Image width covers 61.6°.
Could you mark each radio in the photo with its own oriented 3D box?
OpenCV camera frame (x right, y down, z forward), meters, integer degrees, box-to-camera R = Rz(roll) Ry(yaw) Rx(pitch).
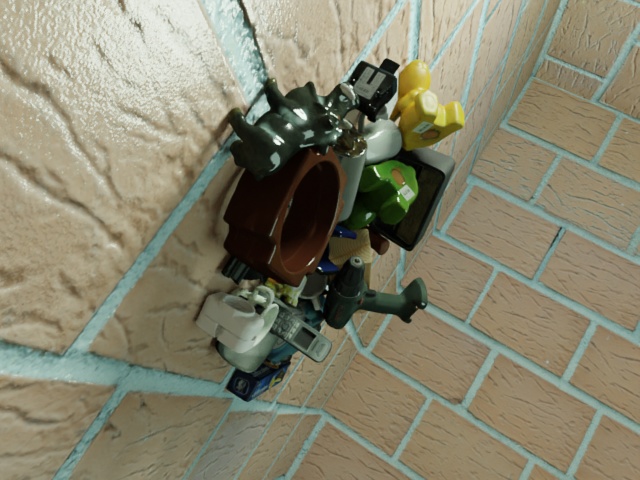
[{"bbox_3d":[0.198,-0.099,1.200,0.073,0.131,0.229,-41,156,-46],"label":"radio"}]

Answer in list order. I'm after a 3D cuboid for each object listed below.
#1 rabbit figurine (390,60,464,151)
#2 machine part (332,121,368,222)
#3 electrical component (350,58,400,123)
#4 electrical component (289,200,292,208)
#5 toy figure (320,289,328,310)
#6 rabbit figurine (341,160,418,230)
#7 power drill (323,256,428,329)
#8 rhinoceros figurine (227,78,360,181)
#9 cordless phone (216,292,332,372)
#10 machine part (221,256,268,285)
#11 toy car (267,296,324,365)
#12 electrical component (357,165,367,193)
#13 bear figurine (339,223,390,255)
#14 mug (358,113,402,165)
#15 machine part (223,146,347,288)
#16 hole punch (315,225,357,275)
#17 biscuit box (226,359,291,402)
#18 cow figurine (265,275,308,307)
[{"bbox_3d":[0.202,-0.278,1.101,0.122,0.173,0.162,0,161,-25],"label":"rabbit figurine"},{"bbox_3d":[0.036,-0.116,0.992,0.079,0.079,0.243,-47,159,-36],"label":"machine part"},{"bbox_3d":[0.094,-0.264,0.906,0.119,0.075,0.047,-53,164,-8],"label":"electrical component"},{"bbox_3d":[-0.031,-0.076,0.955,0.094,0.021,0.063,-43,158,-35],"label":"electrical component"},{"bbox_3d":[-0.035,0.182,1.303,0.082,0.089,0.180,-36,144,-64],"label":"toy figure"},{"bbox_3d":[0.108,-0.092,1.102,0.170,0.121,0.159,-37,-170,42],"label":"rabbit figurine"},{"bbox_3d":[0.115,0.114,1.109,0.207,0.086,0.232,1,143,-23],"label":"power drill"},{"bbox_3d":[-0.029,-0.149,0.680,0.190,0.112,0.073,-40,154,-30],"label":"rhinoceros figurine"},{"bbox_3d":[-0.082,0.194,0.991,0.146,0.184,0.088,-56,168,-13],"label":"cordless phone"},{"bbox_3d":[-0.114,0.037,0.886,0.084,0.039,0.138,-64,163,-5],"label":"machine part"},{"bbox_3d":[-0.079,0.185,1.165,0.161,0.109,0.102,-46,139,-7],"label":"toy car"},{"bbox_3d":[0.127,-0.138,1.259,0.134,0.058,0.114,-20,136,-66],"label":"electrical component"},{"bbox_3d":[0.068,0.055,1.314,0.120,0.132,0.195,-1,121,-35],"label":"bear figurine"},{"bbox_3d":[0.099,-0.196,1.046,0.107,0.081,0.109,-35,127,-41],"label":"mug"},{"bbox_3d":[-0.047,-0.045,0.794,0.201,0.087,0.200,-67,158,-11],"label":"machine part"},{"bbox_3d":[-0.002,-0.003,1.001,0.092,0.116,0.142,-56,163,13],"label":"hole punch"},{"bbox_3d":[-0.138,0.315,1.255,0.059,0.063,0.202,-63,164,9],"label":"biscuit box"},{"bbox_3d":[-0.060,0.062,1.031,0.098,0.068,0.167,-61,168,-16],"label":"cow figurine"}]
